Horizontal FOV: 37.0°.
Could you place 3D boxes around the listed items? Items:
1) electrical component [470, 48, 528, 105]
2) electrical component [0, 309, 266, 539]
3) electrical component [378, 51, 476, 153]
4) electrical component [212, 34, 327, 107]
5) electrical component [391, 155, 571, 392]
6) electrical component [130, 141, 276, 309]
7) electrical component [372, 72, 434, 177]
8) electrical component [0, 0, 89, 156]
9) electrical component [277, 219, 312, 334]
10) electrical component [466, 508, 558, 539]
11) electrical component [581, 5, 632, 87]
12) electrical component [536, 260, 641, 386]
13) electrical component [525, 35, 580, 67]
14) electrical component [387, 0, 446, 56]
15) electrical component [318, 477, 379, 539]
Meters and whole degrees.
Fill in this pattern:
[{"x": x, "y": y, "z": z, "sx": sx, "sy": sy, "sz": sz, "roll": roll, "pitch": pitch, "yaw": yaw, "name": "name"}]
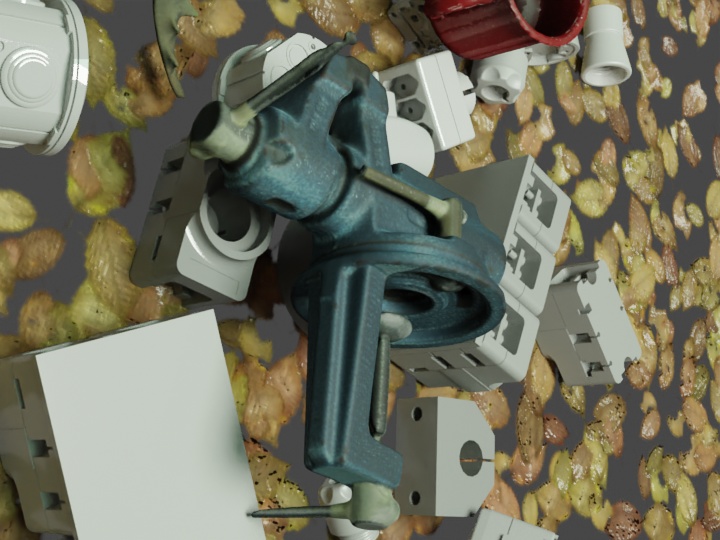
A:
[{"x": 0.111, "y": -0.165, "z": 0.846, "sx": 0.043, "sy": 0.043, "sz": 0.062, "roll": 30, "pitch": 61, "yaw": -37, "name": "electrical component"}, {"x": -0.115, "y": 0.124, "z": 0.560, "sx": 0.105, "sy": 0.060, "sz": 0.186, "roll": -15, "pitch": 93, "yaw": -45, "name": "electrical component"}, {"x": 0.058, "y": -0.123, "z": 0.783, "sx": 0.077, "sy": 0.047, "sz": 0.065, "roll": -26, "pitch": 102, "yaw": -43, "name": "electrical component"}, {"x": -0.048, "y": -0.105, "z": 0.674, "sx": 0.080, "sy": 0.051, "sz": 0.080, "roll": 10, "pitch": 75, "yaw": -43, "name": "electrical component"}, {"x": 0.085, "y": 0.004, "z": 0.756, "sx": 0.062, "sy": 0.089, "sz": 0.150, "roll": 39, "pitch": 58, "yaw": -33, "name": "electrical component"}, {"x": -0.087, "y": -0.029, "z": 0.619, "sx": 0.050, "sy": 0.056, "sz": 0.089, "roll": 29, "pitch": 63, "yaw": -38, "name": "electrical component"}, {"x": 0.007, "y": -0.097, "z": 0.731, "sx": 0.077, "sy": 0.044, "sz": 0.079, "roll": -1, "pitch": 84, "yaw": -44, "name": "electrical component"}, {"x": -0.171, "y": -0.099, "z": 0.533, "sx": 0.051, "sy": 0.080, "sz": 0.080, "roll": 3, "pitch": 81, "yaw": -39, "name": "electrical component"}, {"x": 0.000, "y": 0.000, "z": 0.710, "sx": 0.099, "sy": 0.064, "sz": 0.099, "roll": 20, "pitch": 67, "yaw": -56, "name": "electrical component"}, {"x": 0.092, "y": 0.205, "z": 0.725, "sx": 0.096, "sy": 0.061, "sz": 0.061, "roll": 87, "pitch": 25, "yaw": -56, "name": "electrical component"}, {"x": 0.218, "y": -0.202, "z": 0.960, "sx": 0.044, "sy": 0.044, "sz": 0.065, "roll": 17, "pitch": 66, "yaw": -41, "name": "electrical component"}, {"x": 0.177, "y": 0.044, "z": 0.864, "sx": 0.050, "sy": 0.056, "sz": 0.089, "roll": -38, "pitch": 109, "yaw": -42, "name": "electrical component"}, {"x": 0.150, "y": -0.199, "z": 0.883, "sx": 0.055, "sy": 0.055, "sz": 0.047, "roll": 4, "pitch": 76, "yaw": -44, "name": "electrical component"}, {"x": 0.056, "y": -0.198, "z": 0.800, "sx": 0.081, "sy": 0.042, "sz": 0.063, "roll": 48, "pitch": 56, "yaw": -27, "name": "electrical component"}, {"x": -0.003, "y": 0.160, "z": 0.681, "sx": 0.035, "sy": 0.035, "sz": 0.061, "roll": -27, "pitch": 104, "yaw": -44, "name": "electrical component"}]
